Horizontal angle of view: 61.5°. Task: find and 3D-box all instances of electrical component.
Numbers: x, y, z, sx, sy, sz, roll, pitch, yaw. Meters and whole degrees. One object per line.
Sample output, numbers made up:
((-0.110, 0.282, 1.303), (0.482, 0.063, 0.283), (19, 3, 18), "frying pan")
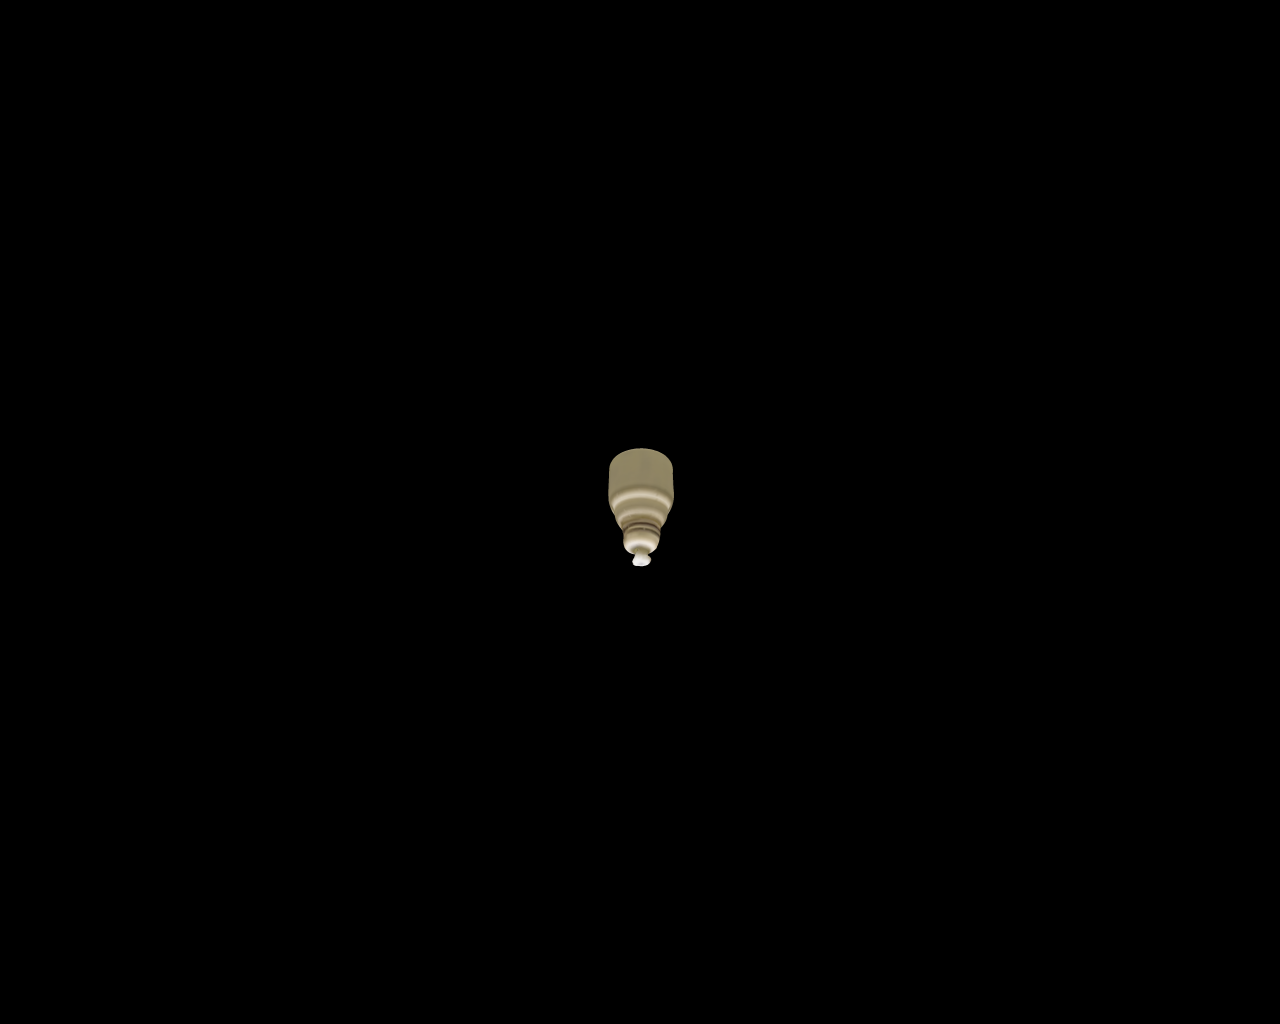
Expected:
((0.001, -0.003, 0.650), (0.040, 0.078, 0.040), (0, -32, 0), "electrical component")
